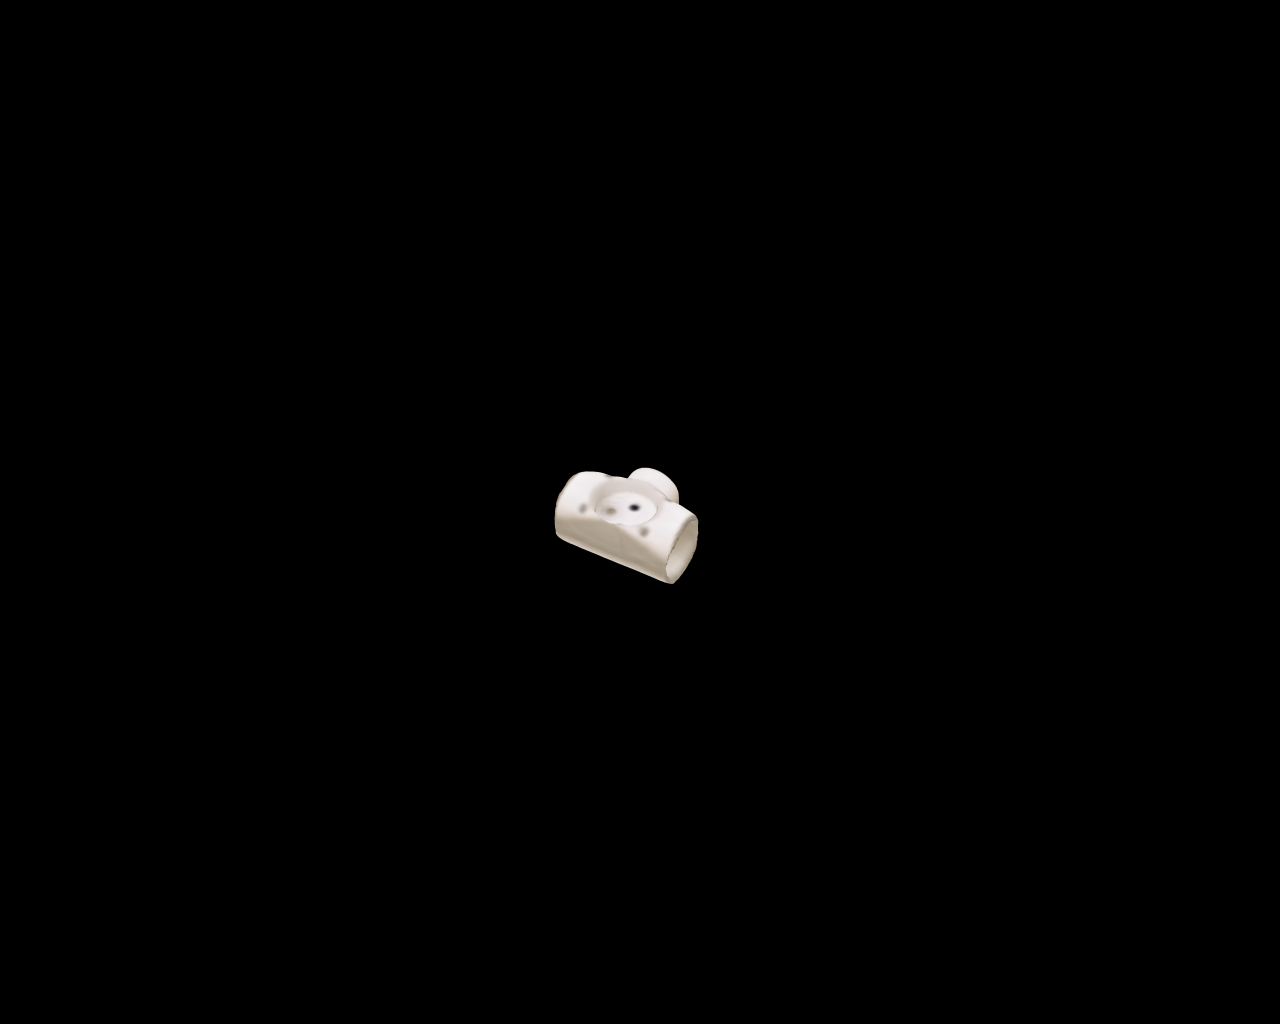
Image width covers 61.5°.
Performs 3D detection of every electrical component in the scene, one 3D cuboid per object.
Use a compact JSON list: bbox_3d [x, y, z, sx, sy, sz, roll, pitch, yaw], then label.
[{"bbox_3d":[0.001,-0.003,0.650,0.077,0.044,0.079,22,49,21],"label":"electrical component"}]
